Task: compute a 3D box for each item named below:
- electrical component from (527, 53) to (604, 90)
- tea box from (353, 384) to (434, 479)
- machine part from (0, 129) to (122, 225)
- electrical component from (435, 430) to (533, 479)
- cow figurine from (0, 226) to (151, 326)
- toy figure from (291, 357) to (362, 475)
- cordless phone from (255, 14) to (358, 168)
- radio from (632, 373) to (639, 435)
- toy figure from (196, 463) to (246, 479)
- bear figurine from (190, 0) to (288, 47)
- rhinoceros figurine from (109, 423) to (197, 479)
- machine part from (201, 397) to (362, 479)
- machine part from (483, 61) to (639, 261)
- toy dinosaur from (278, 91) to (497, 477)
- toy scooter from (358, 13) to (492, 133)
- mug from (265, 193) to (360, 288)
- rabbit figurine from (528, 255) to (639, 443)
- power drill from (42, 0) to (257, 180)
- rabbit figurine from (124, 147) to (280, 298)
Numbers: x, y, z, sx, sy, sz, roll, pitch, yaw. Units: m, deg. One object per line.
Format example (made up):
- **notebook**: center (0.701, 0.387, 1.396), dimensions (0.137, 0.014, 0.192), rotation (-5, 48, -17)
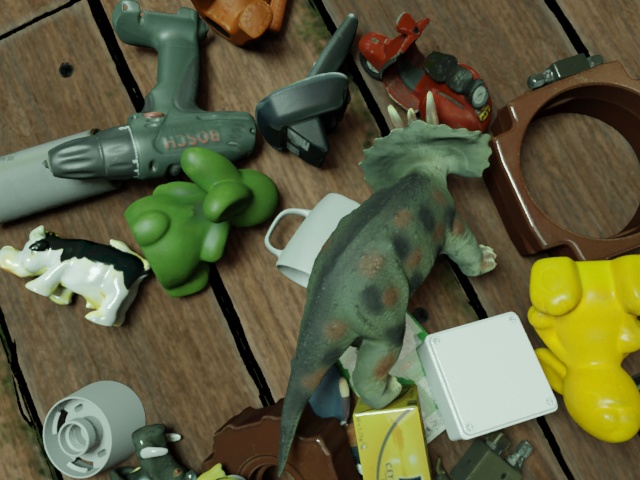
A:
- **electrical component**: center (0.280, -0.190, 0.632), dimensions (0.094, 0.063, 0.021), rotation (-20, 83, -9)
- **tea box**: center (0.083, 0.246, 0.556), dimensions (0.068, 0.098, 0.169), rotation (-9, 85, 10)
- **machine part**: center (-0.333, -0.074, 0.644), dimensions (0.243, 0.079, 0.079), rotation (-16, 81, 1)
- **electrical component**: center (0.175, 0.247, 0.589), dimensions (0.078, 0.045, 0.102), rotation (35, 88, -21)
- **cow figurine**: center (-0.290, 0.029, 0.631), dimensions (0.167, 0.068, 0.098), rotation (26, 79, 3)
- **toy figure**: center (0.013, 0.198, 0.596), dimensions (0.058, 0.064, 0.154), rotation (-16, 85, -37)
- **cordless phone**: center (0.005, -0.184, 0.605), dimensions (0.089, 0.146, 0.184), rotation (28, 86, -2)
- **radio**: center (0.443, 0.141, 0.542), dimensions (0.230, 0.131, 0.073), rotation (-26, 83, -1)
- **toy figure**: center (-0.136, 0.289, 0.509), dimensions (0.180, 0.089, 0.082), rotation (-23, 100, 0)
- **bear figurine**: center (-0.063, -0.333, 0.644), dimensions (0.120, 0.132, 0.196), rotation (39, 91, -9)
- **rhinoceros figurine**: center (-0.177, 0.300, 0.584), dimensions (0.112, 0.073, 0.190), rotation (-17, 82, 2)
- **machine part**: center (-0.041, 0.256, 0.564), dimensions (0.180, 0.056, 0.179), rotation (2, 95, 22)
- **machine part**: center (0.299, -0.079, 0.605), dimensions (0.201, 0.087, 0.201), rotation (-22, 80, 0)
- **toy dinosaur**: center (0.058, 0.020, 0.521), dimensions (0.131, 0.192, 0.405), rotation (8, 49, 42)
- **toy scooter**: center (0.122, -0.190, 0.606), dimensions (0.184, 0.135, 0.075), rotation (36, 84, 6)
- **mug**: center (-0.001, -0.002, 0.620), dimensions (0.110, 0.080, 0.107), rotation (26, 73, 12)
- **rabbit figurine**: center (0.267, 0.112, 0.542), dimensions (0.122, 0.162, 0.173), rotation (-3, 69, 1)
- **power drill**: center (-0.194, -0.168, 0.619), dimensions (0.232, 0.086, 0.207), rotation (-4, 68, -22)
- **rabbit figurine**: center (-0.126, -0.038, 0.604), dimensions (0.170, 0.159, 0.121), rotation (-28, 71, -16)
